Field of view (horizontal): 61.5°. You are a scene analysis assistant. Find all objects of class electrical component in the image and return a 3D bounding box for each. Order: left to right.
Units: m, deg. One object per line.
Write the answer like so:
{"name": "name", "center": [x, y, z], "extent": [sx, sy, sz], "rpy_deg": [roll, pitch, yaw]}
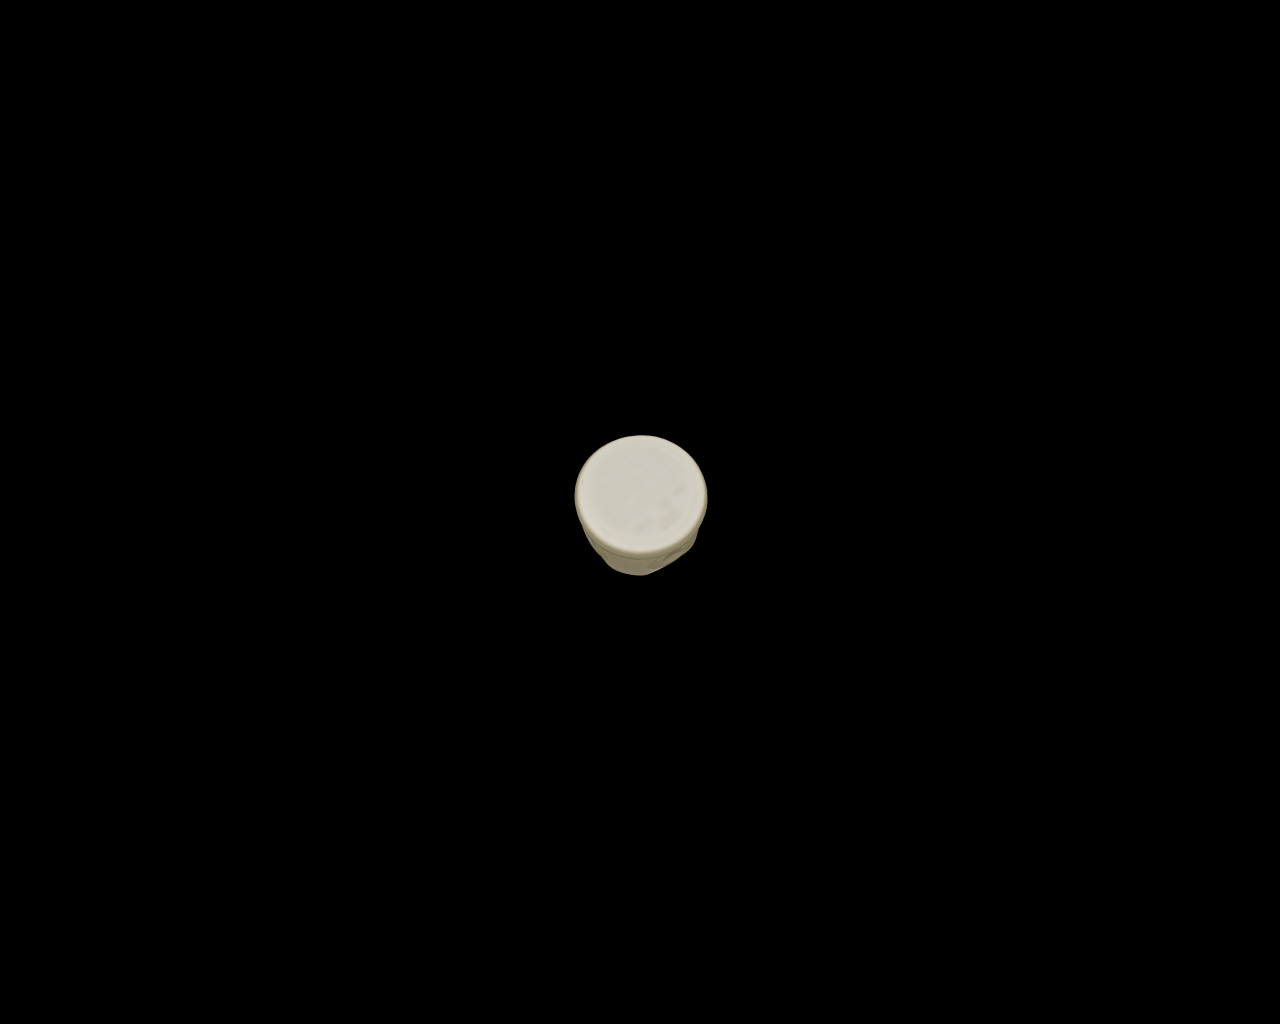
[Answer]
{"name": "electrical component", "center": [0.001, -0.003, 0.650], "extent": [0.080, 0.080, 0.051], "rpy_deg": [0, -23, 0]}
